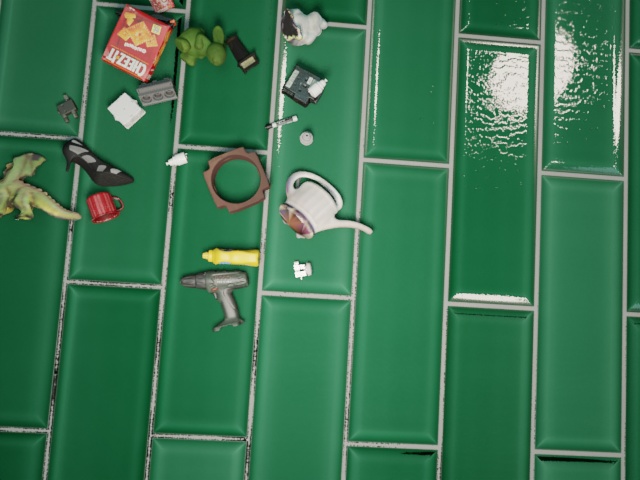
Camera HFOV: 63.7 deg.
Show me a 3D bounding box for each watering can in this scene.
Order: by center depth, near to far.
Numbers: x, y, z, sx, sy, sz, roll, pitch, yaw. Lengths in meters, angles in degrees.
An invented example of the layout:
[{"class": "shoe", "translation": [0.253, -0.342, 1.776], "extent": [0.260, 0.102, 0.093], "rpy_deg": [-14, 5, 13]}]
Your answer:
[{"class": "watering can", "translation": [0.005, -0.090, 1.781], "extent": [0.348, 0.102, 0.228], "rpy_deg": [43, 62, 4]}]

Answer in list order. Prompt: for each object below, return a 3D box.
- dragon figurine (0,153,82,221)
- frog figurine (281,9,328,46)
[{"class": "dragon figurine", "translation": [-1.002, -0.185, 1.749], "extent": [0.410, 0.121, 0.245], "rpy_deg": [3, 78, -4]}, {"class": "frog figurine", "translation": [-0.059, -0.777, 1.868], "extent": [0.162, 0.120, 0.138], "rpy_deg": [-31, 78, -40]}]
